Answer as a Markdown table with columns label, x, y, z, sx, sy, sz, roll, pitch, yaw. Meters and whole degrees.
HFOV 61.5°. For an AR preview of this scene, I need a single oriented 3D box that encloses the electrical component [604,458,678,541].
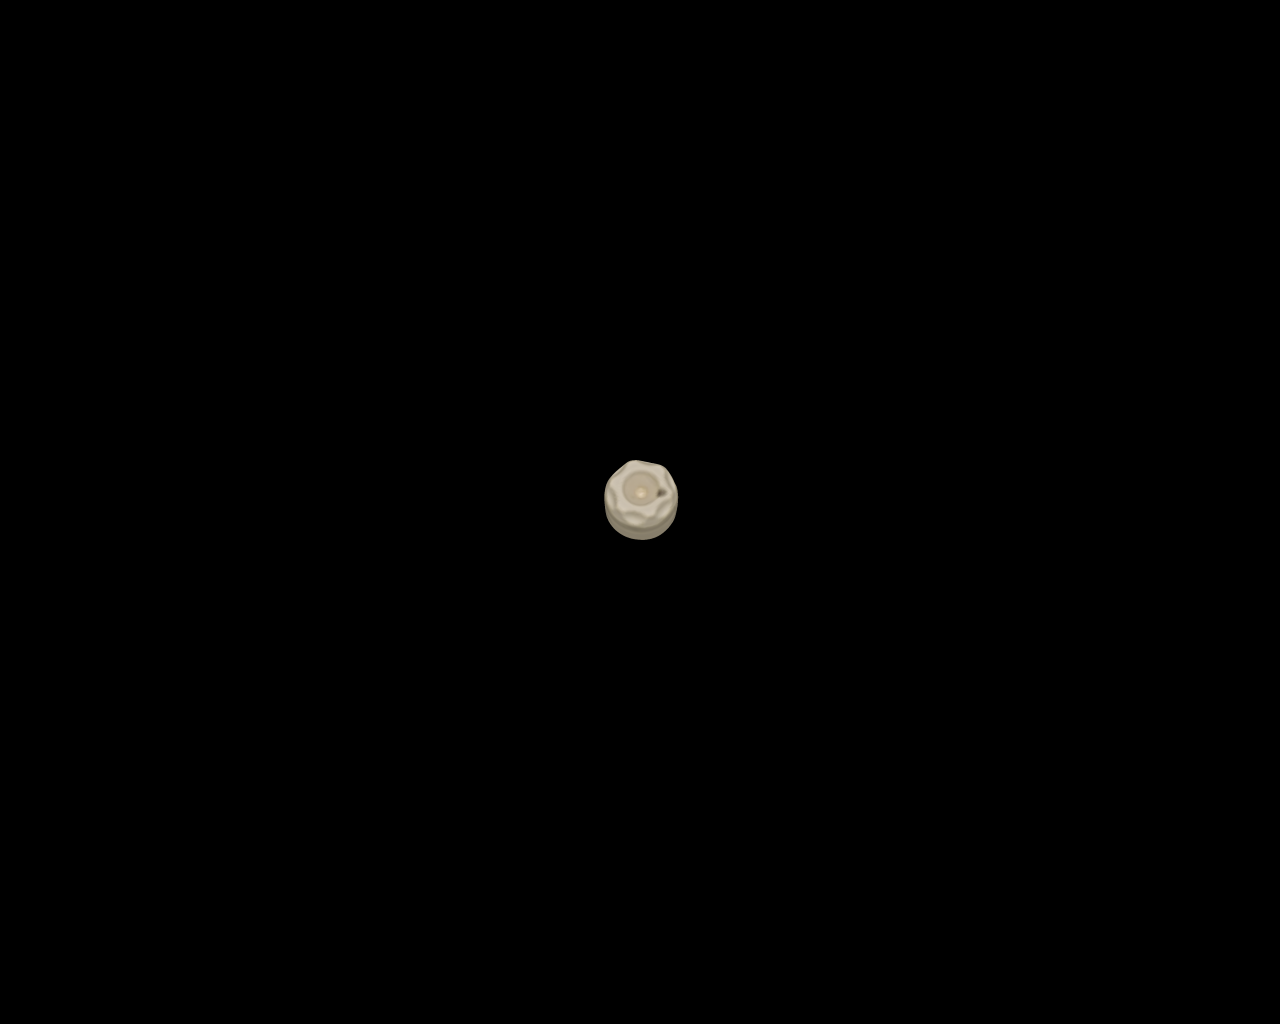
| label | x | y | z | sx | sy | sz | roll | pitch | yaw |
| --- | --- | --- | --- | --- | --- | --- | --- | --- | --- |
| electrical component | 0.001 | -0.003 | 0.650 | 0.043 | 0.043 | 0.062 | 0 | -22 | 0 |
